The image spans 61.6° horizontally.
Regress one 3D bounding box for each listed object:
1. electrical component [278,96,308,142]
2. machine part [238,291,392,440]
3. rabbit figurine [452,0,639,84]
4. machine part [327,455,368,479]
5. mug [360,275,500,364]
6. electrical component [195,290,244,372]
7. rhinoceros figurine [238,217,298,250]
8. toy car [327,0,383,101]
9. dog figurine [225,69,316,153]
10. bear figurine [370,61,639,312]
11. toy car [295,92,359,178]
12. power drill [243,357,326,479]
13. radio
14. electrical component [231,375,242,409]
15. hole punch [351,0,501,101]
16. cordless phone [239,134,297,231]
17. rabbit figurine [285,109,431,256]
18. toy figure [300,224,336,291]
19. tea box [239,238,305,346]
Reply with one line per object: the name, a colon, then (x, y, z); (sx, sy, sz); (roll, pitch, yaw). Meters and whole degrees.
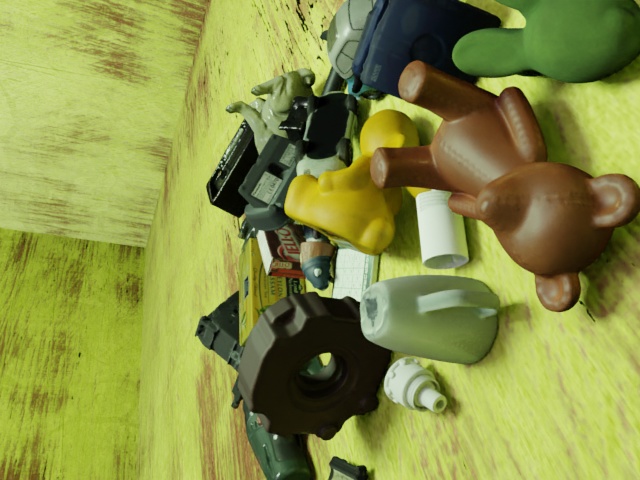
electrical component: (-0.016, -0.162, 0.859); (0.048, 0.119, 0.075); (8, 57, 28)
machine part: (-0.004, 0.143, 0.606); (0.056, 0.179, 0.179); (46, 124, 59)
rabbit figurine: (0.167, -0.186, 0.406); (0.159, 0.121, 0.170); (-47, 55, 58)
machine part: (0.028, 0.330, 0.626); (0.084, 0.039, 0.139); (-17, 64, 55)
mug: (0.097, 0.067, 0.475); (0.109, 0.107, 0.081); (148, 126, -63)
electrical component: (-0.132, 0.153, 0.934); (0.134, 0.115, 0.058); (-38, -20, -54)
rhinoceros figurine: (-0.094, -0.022, 0.999); (0.112, 0.073, 0.190); (-65, 21, 3)
toy car: (0.061, -0.257, 0.685); (0.161, 0.103, 0.109); (-37, 47, 55)
dog figurine: (-0.049, -0.176, 0.925); (0.172, 0.121, 0.190); (-23, 96, 42)
bear figurine: (0.131, -0.045, 0.418); (0.196, 0.132, 0.120); (-102, 25, -52)
toy car: (0.013, -0.145, 0.742); (0.202, 0.074, 0.056); (-80, -15, -45)
power drill: (-0.064, 0.243, 0.815); (0.207, 0.086, 0.232); (-68, 28, 19)
radio: (-0.141, -0.169, 1.079); (0.229, 0.073, 0.131); (-56, 28, 9)
electrical component: (-0.123, 0.250, 0.969); (0.045, 0.078, 0.102); (44, 131, 34)
hole punch: (0.106, -0.198, 0.552); (0.092, 0.116, 0.142); (58, 135, 45)
cordless phone: (-0.056, -0.063, 0.838); (0.184, 0.089, 0.146); (95, -160, -69)
rabbit figurine: (0.059, -0.076, 0.611); (0.162, 0.122, 0.173); (7, 67, 62)
toy figure: (0.000, -0.002, 0.781); (0.058, 0.064, 0.154); (-12, 64, 49)
tea box: (-0.080, 0.088, 0.884); (0.068, 0.098, 0.170); (127, 143, -49)
